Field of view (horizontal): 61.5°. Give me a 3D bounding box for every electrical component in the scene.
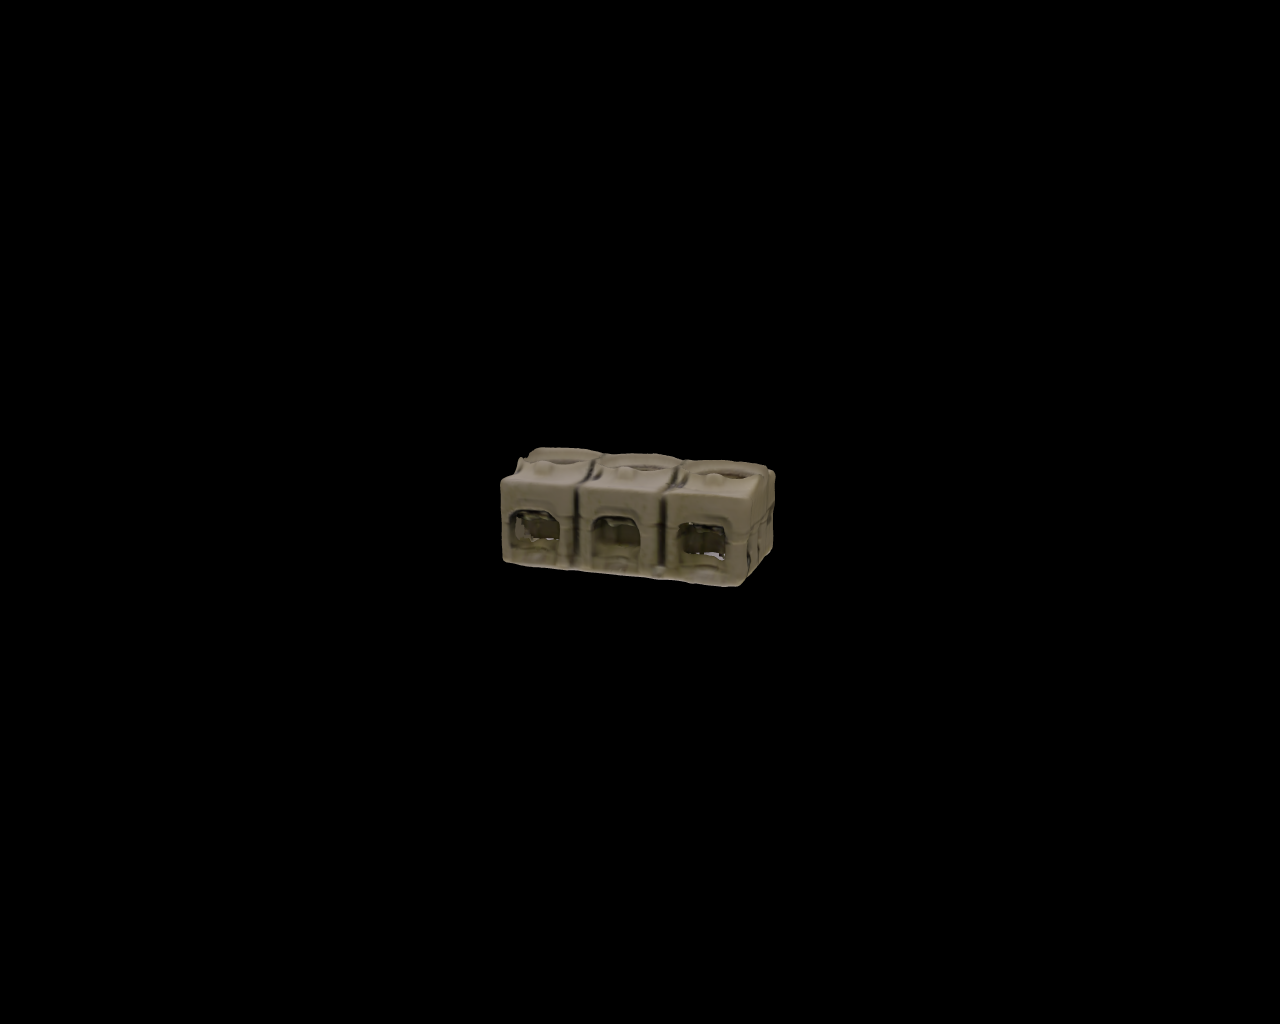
[{"bbox_3d":[0.001,-0.003,0.650,0.150,0.061,0.090,5,16,18],"label":"electrical component"}]
